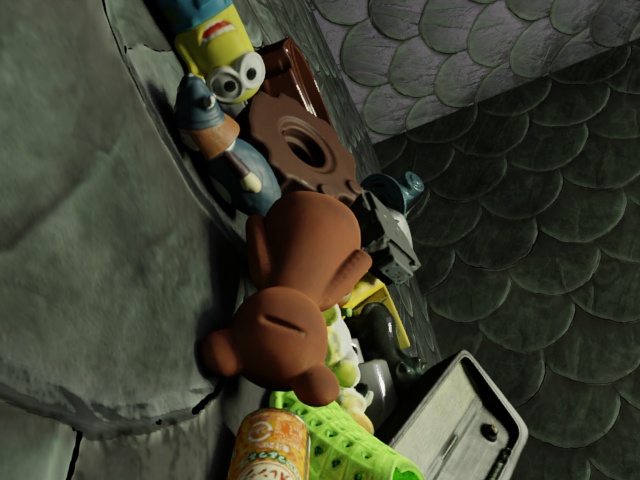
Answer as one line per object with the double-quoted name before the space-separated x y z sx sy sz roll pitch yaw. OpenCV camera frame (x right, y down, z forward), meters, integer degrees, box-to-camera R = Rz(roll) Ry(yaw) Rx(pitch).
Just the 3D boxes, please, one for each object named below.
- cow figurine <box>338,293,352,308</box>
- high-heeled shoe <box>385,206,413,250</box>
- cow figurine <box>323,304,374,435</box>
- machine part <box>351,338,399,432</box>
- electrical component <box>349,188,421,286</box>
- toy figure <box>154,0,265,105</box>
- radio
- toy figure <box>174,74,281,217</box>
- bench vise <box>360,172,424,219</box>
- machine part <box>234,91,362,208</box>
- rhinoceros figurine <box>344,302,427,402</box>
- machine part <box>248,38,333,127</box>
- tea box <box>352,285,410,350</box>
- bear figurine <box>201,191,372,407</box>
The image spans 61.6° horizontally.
"cow figurine" -0.001 -0.002 0.714 0.127 0.086 0.195 47 27 -76
"high-heeled shoe" 0.065 -0.039 0.958 0.145 0.086 0.248 -12 -70 60
"cow figurine" 0.012 0.141 0.588 0.098 0.068 0.167 21 51 -82
"machine part" 0.068 0.235 0.644 0.079 0.079 0.243 45 26 -63
"electrical component" 0.090 0.002 0.797 0.114 0.058 0.134 35 27 -44
"toy figure" -0.120 -0.232 0.576 0.180 0.082 0.089 60 17 -28
"radio" 0.132 0.234 0.582 0.131 0.073 0.229 50 44 7
"toy figure" -0.091 -0.085 0.513 0.058 0.064 0.154 -58 133 -25
"bench vise" 0.092 -0.053 1.088 0.240 0.224 0.129 -14 78 -48
"machine part" -0.029 -0.100 0.644 0.179 0.056 0.179 29 38 -25
"rhinoceros figurine" 0.097 0.179 0.741 0.073 0.112 0.190 16 44 -44
"machine part" -0.044 -0.217 0.876 0.201 0.087 0.200 -82 150 -64
"tea box" 0.091 0.117 0.912 0.170 0.068 0.098 -98 166 -74
"bear figurine" -0.024 0.056 0.472 0.131 0.120 0.196 106 -2 -54
